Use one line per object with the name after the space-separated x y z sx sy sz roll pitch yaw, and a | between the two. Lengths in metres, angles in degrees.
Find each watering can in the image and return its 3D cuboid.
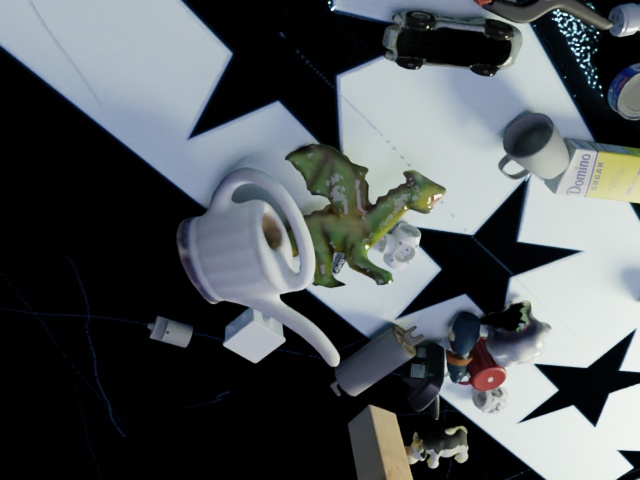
-0.103 0.058 0.833 0.223 0.105 0.345 -12 101 26 | watering can

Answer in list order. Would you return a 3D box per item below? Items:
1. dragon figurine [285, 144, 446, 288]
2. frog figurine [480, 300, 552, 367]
0.003 -0.043 0.863 0.410 0.124 0.239 -2 108 11 | dragon figurine
0.427 0.222 1.091 0.138 0.124 0.157 -35 113 -6 | frog figurine
